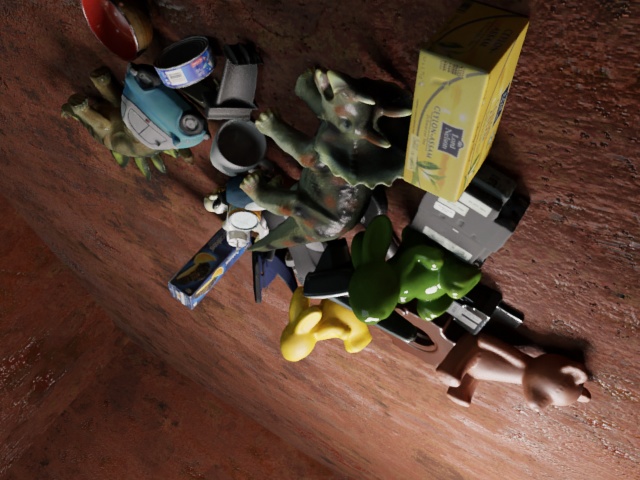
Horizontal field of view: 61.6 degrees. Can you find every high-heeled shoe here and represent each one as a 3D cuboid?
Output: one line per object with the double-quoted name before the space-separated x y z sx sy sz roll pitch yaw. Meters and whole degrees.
"high-heeled shoe" -0.002 -0.003 0.964 0.248 0.145 0.086 23 163 -36

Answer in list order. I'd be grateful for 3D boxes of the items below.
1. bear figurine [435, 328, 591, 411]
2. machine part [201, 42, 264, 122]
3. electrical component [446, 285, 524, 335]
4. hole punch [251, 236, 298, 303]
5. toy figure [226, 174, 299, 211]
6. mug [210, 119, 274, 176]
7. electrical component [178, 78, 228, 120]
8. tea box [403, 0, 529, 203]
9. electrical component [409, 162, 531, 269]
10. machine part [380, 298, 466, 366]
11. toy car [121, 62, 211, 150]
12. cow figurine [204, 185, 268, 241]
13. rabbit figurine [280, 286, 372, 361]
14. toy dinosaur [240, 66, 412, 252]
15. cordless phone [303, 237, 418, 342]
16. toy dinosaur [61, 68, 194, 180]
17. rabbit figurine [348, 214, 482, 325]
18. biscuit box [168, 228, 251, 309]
"bear figurine" 0.301 0.217 0.830 0.196 0.132 0.120 24 156 38
"machine part" -0.122 -0.218 0.764 0.084 0.039 0.139 4 149 -21
"electrical component" 0.243 0.107 0.818 0.119 0.048 0.074 35 152 11
"hole punch" -0.094 0.055 1.082 0.142 0.092 0.115 -110 15 -70
"toy figure" -0.070 -0.076 0.859 0.155 0.064 0.057 3 109 3
"mug" -0.130 -0.140 0.883 0.109 0.081 0.107 28 164 -18
"electrical component" -0.180 -0.232 0.837 0.102 0.045 0.078 33 180 17
"tea box" 0.140 -0.132 0.537 0.068 0.098 0.169 28 151 22
"electrical component" 0.185 -0.037 0.664 0.115 0.058 0.134 33 151 8
"machine part" 0.181 0.155 0.954 0.179 0.056 0.179 29 151 17
"toy car" -0.256 -0.197 0.850 0.161 0.103 0.109 41 -175 -31
"cow figurine" -0.155 -0.064 1.022 0.167 0.068 0.098 26 144 17
"rabbit figurine" -0.003 0.171 1.052 0.122 0.173 0.162 52 168 46
"toy dinosaur" 0.006 -0.073 0.704 0.192 0.131 0.404 38 143 16
"cordless phone" 0.076 0.083 0.827 0.184 0.088 0.146 33 -166 10
"toy dinosaur" -0.397 -0.221 1.050 0.472 0.105 0.198 28 154 29
"rabbit figurine" 0.107 0.043 0.730 0.159 0.170 0.121 62 149 10
"biscuit box" -0.225 0.046 1.123 0.059 0.203 0.062 32 150 12
